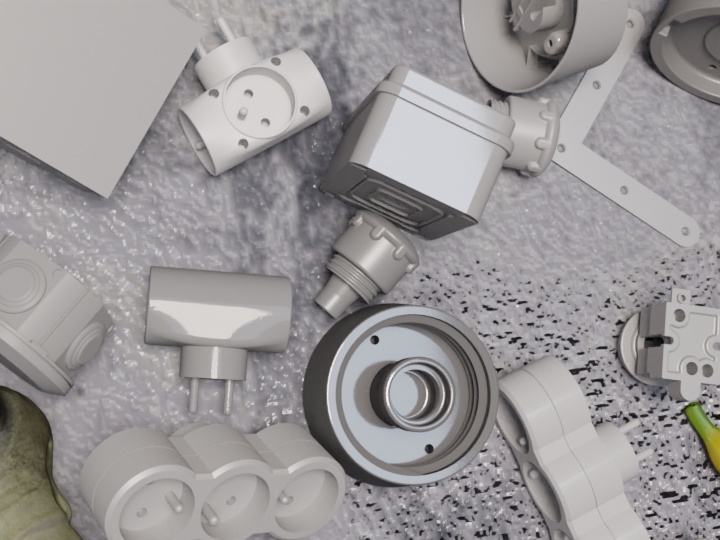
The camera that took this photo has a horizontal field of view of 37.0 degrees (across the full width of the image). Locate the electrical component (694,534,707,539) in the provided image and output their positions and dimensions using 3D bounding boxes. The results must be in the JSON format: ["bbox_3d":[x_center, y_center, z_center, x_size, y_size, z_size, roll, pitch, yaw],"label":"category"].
[{"bbox_3d":[0.196,0.204,0.627,0.061,0.062,0.096,-4,84,-13],"label":"electrical component"}]

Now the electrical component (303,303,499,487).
[{"bbox_3d":[0.026,0.070,0.605,0.108,0.060,0.108,1,83,-13],"label":"electrical component"}]

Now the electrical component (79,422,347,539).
[{"bbox_3d":[-0.082,0.106,0.573,0.138,0.074,0.052,4,110,-36],"label":"electrical component"}]

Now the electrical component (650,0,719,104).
[{"bbox_3d":[0.239,-0.153,0.658,0.108,0.108,0.060,23,73,-9],"label":"electrical component"}]

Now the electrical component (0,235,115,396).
[{"bbox_3d":[-0.171,0.024,0.557,0.080,0.080,0.051,39,71,-6],"label":"electrical component"}]

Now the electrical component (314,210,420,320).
[{"bbox_3d":[0.000,0.000,0.617,0.048,0.048,0.062,42,84,-5],"label":"electrical component"}]

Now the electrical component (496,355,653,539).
[{"bbox_3d":[0.137,0.113,0.629,0.074,0.052,0.138,-25,89,-14],"label":"electrical component"}]

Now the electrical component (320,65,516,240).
[{"bbox_3d":[0.030,-0.062,0.595,0.078,0.113,0.057,25,82,-9],"label":"electrical component"}]

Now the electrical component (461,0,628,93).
[{"bbox_3d":[0.109,-0.158,0.634,0.064,0.099,0.099,-16,87,-20],"label":"electrical component"}]

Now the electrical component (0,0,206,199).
[{"bbox_3d":[-0.192,-0.130,0.556,0.186,0.060,0.105,32,81,-25],"label":"electrical component"}]

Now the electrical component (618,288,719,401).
[{"bbox_3d":[0.186,0.045,0.647,0.048,0.055,0.066,8,82,-12],"label":"electrical component"}]

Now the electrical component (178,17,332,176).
[{"bbox_3d":[-0.069,-0.106,0.613,0.077,0.044,0.079,-31,90,-14],"label":"electrical component"}]

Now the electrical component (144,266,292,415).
[{"bbox_3d":[-0.080,0.040,0.593,0.077,0.044,0.079,5,83,-12],"label":"electrical component"}]

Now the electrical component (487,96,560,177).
[{"bbox_3d":[0.086,-0.084,0.646,0.062,0.048,0.048,10,81,-5],"label":"electrical component"}]
